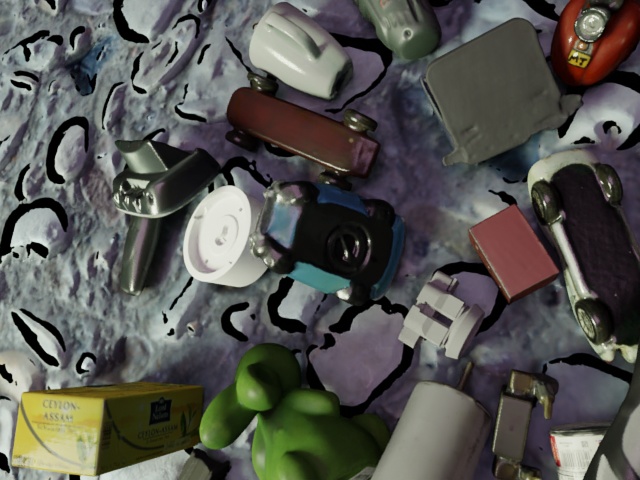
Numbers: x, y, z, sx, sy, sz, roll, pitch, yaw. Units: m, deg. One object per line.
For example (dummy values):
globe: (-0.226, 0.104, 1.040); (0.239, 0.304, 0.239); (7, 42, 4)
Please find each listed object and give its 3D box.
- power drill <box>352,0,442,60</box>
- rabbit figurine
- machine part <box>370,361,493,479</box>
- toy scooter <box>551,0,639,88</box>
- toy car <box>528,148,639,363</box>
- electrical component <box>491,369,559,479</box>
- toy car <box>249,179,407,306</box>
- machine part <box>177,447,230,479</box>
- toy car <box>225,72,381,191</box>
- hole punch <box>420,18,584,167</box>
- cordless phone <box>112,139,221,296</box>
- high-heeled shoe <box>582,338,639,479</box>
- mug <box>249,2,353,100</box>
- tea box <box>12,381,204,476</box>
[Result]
power drill: (0.120, -0.332, 0.601); (0.207, 0.086, 0.232); (-20, 74, 9)
rabbit figurine: (-0.040, 0.173, 0.516); (0.121, 0.159, 0.170); (-48, 53, 13)
machine part: (0.083, 0.211, 0.457); (0.079, 0.079, 0.243); (21, 60, 21)
toy scooter: (0.280, -0.239, 0.497); (0.075, 0.135, 0.184); (30, 90, 20)
toy car: (0.255, 0.011, 0.493); (0.074, 0.056, 0.201); (-18, 74, 7)
electrical component: (0.176, 0.165, 0.470); (0.045, 0.078, 0.102); (10, 82, 21)
toy car: (-0.001, -0.002, 0.549); (0.103, 0.161, 0.109); (14, 88, 65)
machine part: (-0.100, 0.286, 0.557); (0.139, 0.039, 0.084); (33, 85, 23)
toy car: (-0.022, -0.123, 0.614); (0.202, 0.053, 0.089); (25, 98, 22)
hole punch: (0.171, -0.147, 0.549); (0.142, 0.092, 0.115); (-25, 102, 9)
cordless phone: (-0.193, -0.019, 0.618); (0.147, 0.088, 0.184); (12, 91, 50)
high-heeled shoe: (0.245, 0.137, 0.411); (0.086, 0.145, 0.249); (31, 50, -13)
mug: (-0.016, -0.214, 0.609); (0.107, 0.109, 0.081); (35, 85, 9)
tea box: (-0.202, 0.182, 0.542); (0.098, 0.169, 0.068); (-1, 80, 16)
